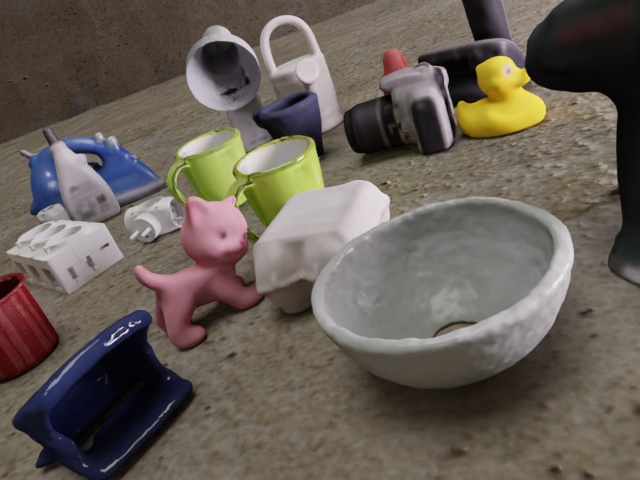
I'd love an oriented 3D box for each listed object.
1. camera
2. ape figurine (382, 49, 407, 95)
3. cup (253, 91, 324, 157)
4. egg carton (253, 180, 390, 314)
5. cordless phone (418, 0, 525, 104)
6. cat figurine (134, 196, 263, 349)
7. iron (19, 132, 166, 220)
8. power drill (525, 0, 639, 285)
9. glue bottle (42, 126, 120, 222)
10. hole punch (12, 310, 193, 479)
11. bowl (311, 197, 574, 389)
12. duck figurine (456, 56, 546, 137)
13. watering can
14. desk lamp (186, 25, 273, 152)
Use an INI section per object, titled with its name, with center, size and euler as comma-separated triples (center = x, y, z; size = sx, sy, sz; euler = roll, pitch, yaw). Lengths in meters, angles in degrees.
[camera]
center = 0.103, -0.175, 0.761
size = 0.136, 0.101, 0.143
euler = -12, 27, 20
[ape figurine]
center = 0.129, -0.265, 0.929
size = 0.077, 0.092, 0.076
euler = 1, 34, 39
[cup]
center = -0.044, -0.161, 0.856
size = 0.117, 0.095, 0.092
euler = -1, 32, 37
[egg carton]
center = 0.005, 0.002, 0.526
size = 0.107, 0.069, 0.150
euler = -9, 28, 25
[cordless phone]
center = 0.204, -0.295, 0.818
size = 0.147, 0.185, 0.094
euler = 1, 34, 39
[cat figurine]
center = -0.111, 0.016, 0.533
size = 0.128, 0.118, 0.067
euler = -35, 28, -25
[iron]
center = -0.416, -0.127, 1.032
size = 0.257, 0.142, 0.118
euler = -13, 27, 18
[power drill]
center = 0.215, -0.066, 0.329
size = 0.076, 0.209, 0.229
euler = -27, 26, -10
[glue bottle]
center = -0.403, -0.106, 0.942
size = 0.078, 0.173, 0.037
euler = -28, 26, -11
[hole punch]
center = -0.172, 0.109, 0.429
size = 0.100, 0.091, 0.109
euler = 0, 33, 38
[bowl]
center = 0.083, 0.042, 0.378
size = 0.167, 0.075, 0.167
euler = -18, 26, 9
[duck figurine]
center = 0.213, -0.178, 0.696
size = 0.104, 0.086, 0.077
euler = -9, 28, 26
[watering can]
center = -0.031, -0.279, 0.963
size = 0.101, 0.194, 0.172
euler = -34, 28, -24
[desk lamp]
center = -0.151, -0.266, 1.009
size = 0.118, 0.214, 0.203
euler = -21, 25, 2
